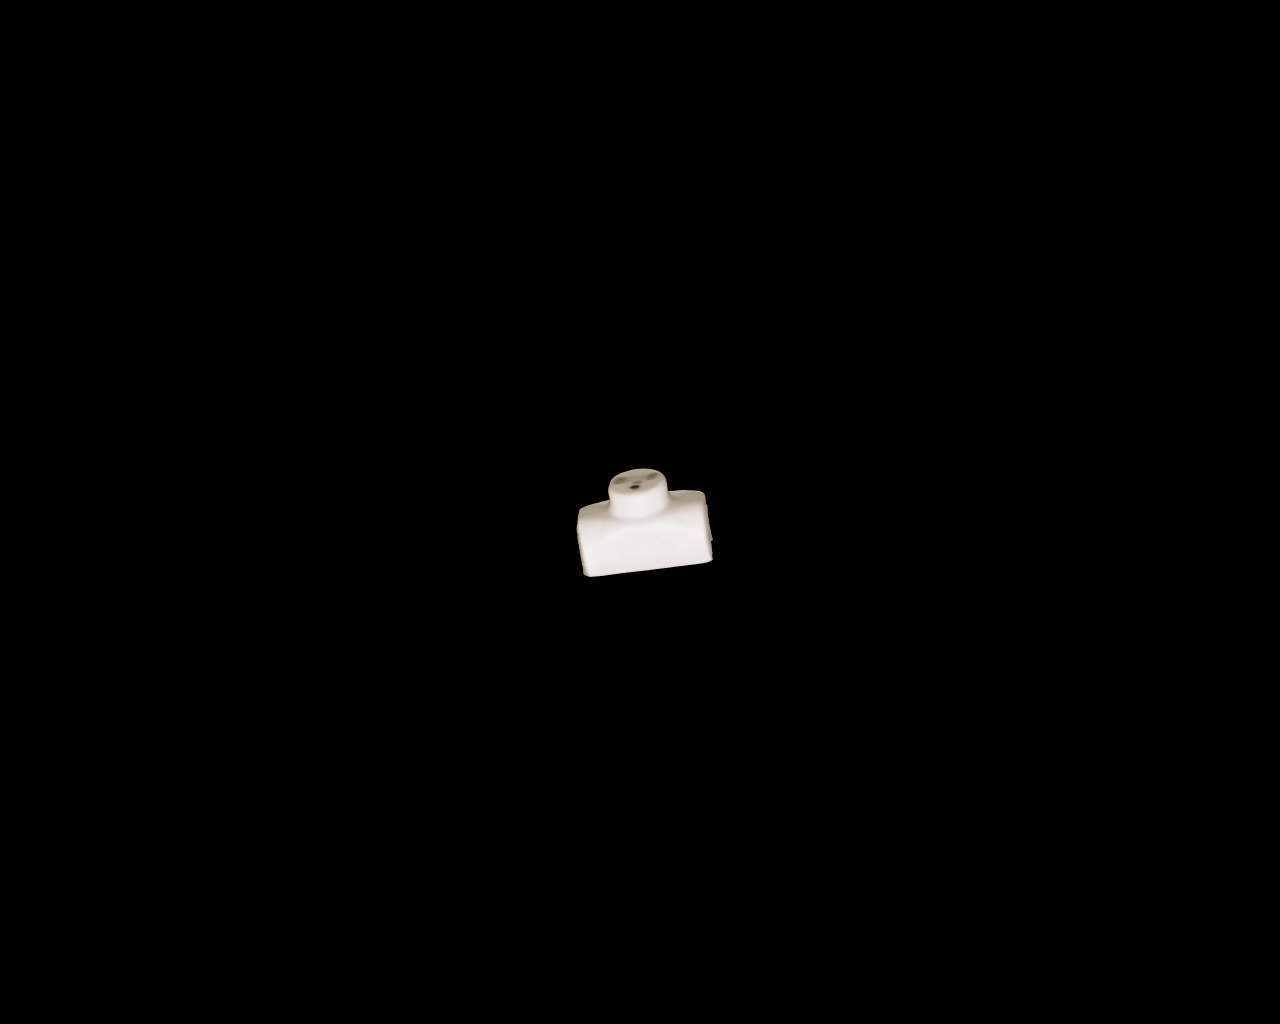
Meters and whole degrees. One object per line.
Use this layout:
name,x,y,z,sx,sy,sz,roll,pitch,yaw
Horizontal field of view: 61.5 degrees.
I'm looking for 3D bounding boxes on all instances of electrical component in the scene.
electrical component,0.001,-0.003,0.650,0.077,0.079,0.044,-8,24,3
